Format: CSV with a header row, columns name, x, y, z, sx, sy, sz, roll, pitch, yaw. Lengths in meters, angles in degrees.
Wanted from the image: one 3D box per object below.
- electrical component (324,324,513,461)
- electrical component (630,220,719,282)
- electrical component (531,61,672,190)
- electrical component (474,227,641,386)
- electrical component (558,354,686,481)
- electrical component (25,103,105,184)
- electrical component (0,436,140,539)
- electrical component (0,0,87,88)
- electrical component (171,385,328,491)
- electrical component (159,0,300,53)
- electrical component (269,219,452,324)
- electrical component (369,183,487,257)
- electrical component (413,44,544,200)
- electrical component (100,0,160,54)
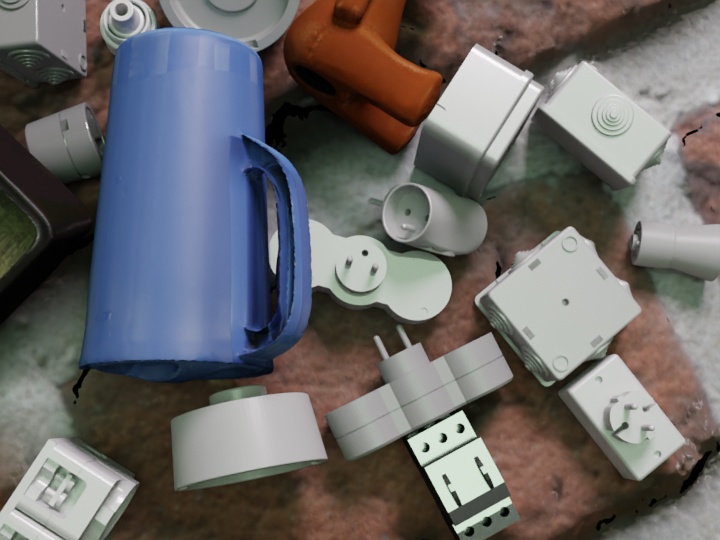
name,x,y,z,sx,sy,sz,roll,pitch,yaw
electrical component,0.036,0.077,0.793,0.138,0.052,0.073,-26,84,-6
electrical component,0.241,-0.017,0.823,0.065,0.044,0.044,8,82,3
electrical component,0.179,-0.107,0.803,0.100,0.100,0.048,40,95,3
electrical component,0.149,0.027,0.807,0.100,0.048,0.099,-39,86,-7
electrical component,0.196,0.107,0.785,0.047,0.075,0.083,-37,86,-7
electrical component,-0.218,-0.092,0.802,0.047,0.055,0.055,-17,84,-1
electrical component,-0.222,0.196,0.744,0.062,0.089,0.150,32,82,2
electrical component,-0.240,-0.190,0.792,0.048,0.100,0.099,-4,82,9
electrical component,-0.081,0.115,0.757,0.108,0.108,0.060,-11,77,-4
electrical component,-0.094,-0.221,0.811,0.108,0.060,0.108,2,115,4
electrical component,0.000,0.000,0.790,0.138,0.073,0.052,16,82,-1
electrical component,0.042,-0.041,0.803,0.079,0.077,0.044,20,96,37
electrical component,0.086,-0.105,0.790,0.057,0.113,0.078,32,82,4
electrical component,-0.175,-0.185,0.812,0.043,0.062,0.043,0,82,-3
